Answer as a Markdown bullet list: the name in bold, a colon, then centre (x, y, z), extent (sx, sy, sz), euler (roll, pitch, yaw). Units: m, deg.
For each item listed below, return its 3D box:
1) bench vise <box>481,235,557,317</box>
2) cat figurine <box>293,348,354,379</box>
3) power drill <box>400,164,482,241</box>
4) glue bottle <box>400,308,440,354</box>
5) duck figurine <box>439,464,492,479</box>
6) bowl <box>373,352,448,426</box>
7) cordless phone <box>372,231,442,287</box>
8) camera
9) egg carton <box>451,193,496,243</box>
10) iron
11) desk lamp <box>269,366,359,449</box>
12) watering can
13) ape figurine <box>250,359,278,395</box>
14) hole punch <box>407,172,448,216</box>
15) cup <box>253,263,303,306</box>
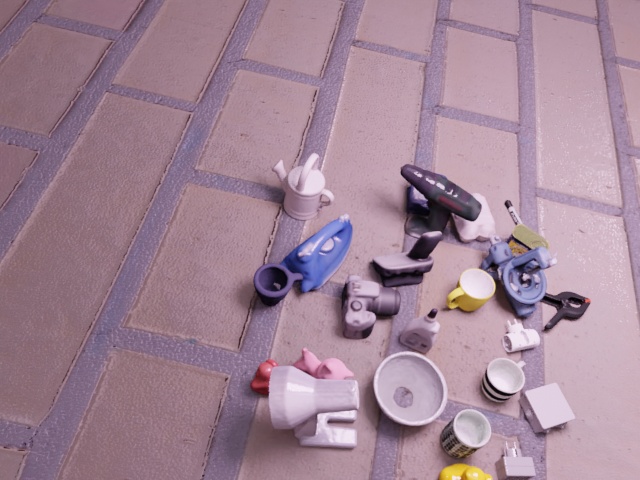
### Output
- **bench vise**: centre (0.487, 0.066, 1.421), extent (0.122, 0.220, 0.207), euler (-34, 68, -28)
- **cat figurine**: centre (0.007, 0.282, 1.252), extent (0.127, 0.118, 0.067), euler (37, 58, 15)
- **power drill**: centre (0.294, -0.087, 1.498), extent (0.229, 0.208, 0.076), euler (22, 55, 5)
- **glue bottle**: centre (0.240, 0.201, 1.314), extent (0.078, 0.173, 0.037), euler (25, 56, 8)
- **duck figurine**: centre (0.303, 0.494, 1.179), extent (0.104, 0.086, 0.077), euler (9, 55, -3)
- **bowl**: centre (0.193, 0.339, 1.272), extent (0.167, 0.075, 0.167), euler (5, 55, -7)
- **cordless phone**: centre (0.218, 0.032, 1.418), extent (0.148, 0.185, 0.094), euler (-10, 58, -16)
- **camera**: centre (0.124, 0.155, 1.369), extent (0.137, 0.101, 0.143), euler (6, 55, -6)
- **egg carton**: centre (0.419, -0.064, 1.589), extent (0.107, 0.069, 0.150), euler (-4, 57, -13)
- **iron**: centre (0.013, 0.005, 1.426), extent (0.118, 0.141, 0.259), euler (36, 58, 15)
- **desk lamp**: centre (-0.008, 0.335, 1.154), extent (0.203, 0.213, 0.118), euler (5, 55, -6)
- **watering can**: centre (-0.045, -0.148, 1.488), extent (0.173, 0.194, 0.101), euler (9, 55, -4)
- **ape figurine**: centre (-0.116, 0.293, 1.238), extent (0.078, 0.092, 0.076), euler (-30, 66, -26)
- **hole punch**: centre (0.301, -0.129, 1.599), extent (0.108, 0.091, 0.101), euler (8, 55, -4)
- **cup**: centre (-0.101, 0.113, 1.362), extent (0.118, 0.095, 0.091), euler (-9, 58, -16)
